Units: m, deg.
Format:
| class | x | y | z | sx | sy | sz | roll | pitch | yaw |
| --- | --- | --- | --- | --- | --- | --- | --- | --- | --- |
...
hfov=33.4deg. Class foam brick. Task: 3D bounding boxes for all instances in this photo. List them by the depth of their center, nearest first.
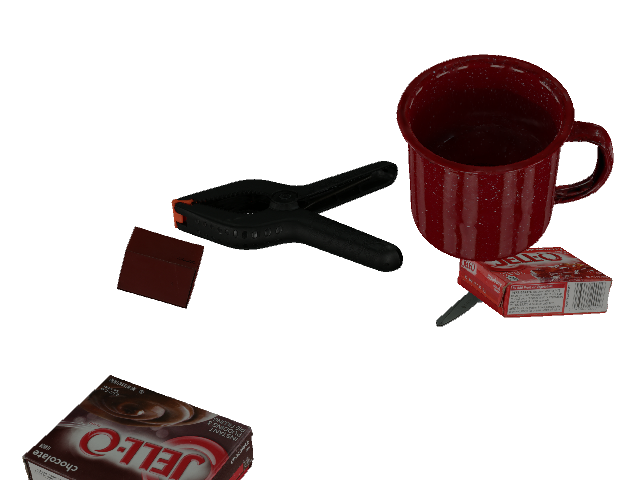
| class | x | y | z | sx | sy | sz | roll | pitch | yaw |
| --- | --- | --- | --- | --- | --- | --- | --- | --- | --- |
| foam brick | -0.168 | 0.029 | 1.124 | 0.078 | 0.051 | 0.053 | 17 | 29 | -4 |

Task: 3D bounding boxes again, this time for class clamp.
| class | x | y | z | sx | sy | sz | roll | pitch | yaw |
| --- | --- | --- | --- | --- | --- | --- | --- | --- | --- |
| clamp | -0.025 | -0.029 | 0.953 | 0.210 | 0.036 | 0.164 | 3 | 31 | 8 |

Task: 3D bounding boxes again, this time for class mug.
| class | x | y | z | sx | sy | sz | roll | pitch | yaw |
| --- | --- | --- | --- | --- | --- | --- | --- | --- | --- |
| mug | 0.102 | -0.043 | 0.593 | 0.117 | 0.093 | 0.081 | -2 | -41 | 5 |

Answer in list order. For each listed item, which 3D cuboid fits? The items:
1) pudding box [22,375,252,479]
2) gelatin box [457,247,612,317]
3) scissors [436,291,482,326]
| class | x | y | z | sx | sy | sz | roll | pitch | yaw |
| --- | --- | --- | --- | --- | --- | --- | --- | --- | --- |
| pudding box | -0.111 | 0.138 | 0.663 | 0.114 | 0.039 | 0.089 | 14 | 33 | 23 |
| gelatin box | 0.156 | 0.029 | 0.787 | 0.089 | 0.030 | 0.073 | -1 | 18 | -19 |
| scissors | 0.148 | 0.040 | 1.065 | 0.201 | 0.016 | 0.096 | -11 | 38 | -44 |
